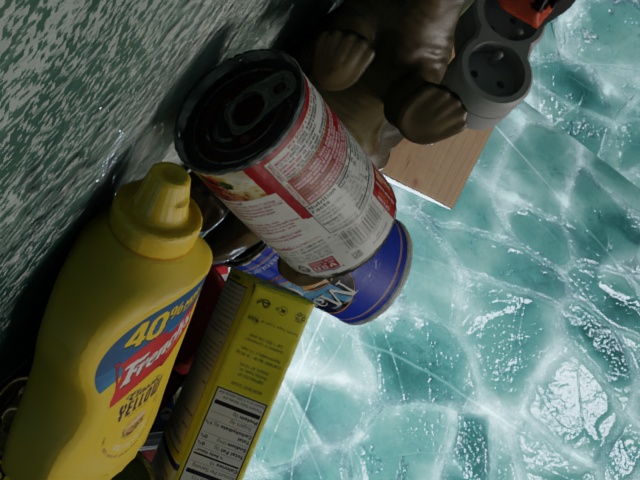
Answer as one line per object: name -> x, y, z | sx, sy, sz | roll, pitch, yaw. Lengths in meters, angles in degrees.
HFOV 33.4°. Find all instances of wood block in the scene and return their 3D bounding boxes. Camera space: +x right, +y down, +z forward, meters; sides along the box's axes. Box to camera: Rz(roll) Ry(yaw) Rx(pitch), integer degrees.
wood block -> 0.093, -0.141, 0.812 | 0.091, 0.090, 0.206 | 30, -85, 52

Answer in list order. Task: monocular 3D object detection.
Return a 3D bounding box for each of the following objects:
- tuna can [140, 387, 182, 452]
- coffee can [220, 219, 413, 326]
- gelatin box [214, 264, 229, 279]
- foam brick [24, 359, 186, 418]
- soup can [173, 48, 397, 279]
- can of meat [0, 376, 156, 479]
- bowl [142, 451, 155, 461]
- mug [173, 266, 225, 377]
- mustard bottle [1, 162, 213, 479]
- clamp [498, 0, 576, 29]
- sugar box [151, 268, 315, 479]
tuna can -> -0.107, 0.118, 0.715 | 0.086, 0.034, 0.086 | -9, 163, -3
coffee can -> -0.006, 0.001, 0.902 | 0.103, 0.140, 0.103 | -31, -135, 37
gelatin box -> -0.106, 0.065, 0.868 | 0.073, 0.030, 0.089 | -10, 105, -61
foam brick -> -0.131, 0.088, 0.639 | 0.051, 0.078, 0.053 | -55, -179, -38
soup can -> -0.013, -0.033, 0.510 | 0.068, 0.069, 0.102 | -53, 138, -8
can of meat -> -0.157, 0.140, 0.603 | 0.084, 0.102, 0.057 | -51, -177, 34
bowl -> -0.144, 0.191, 0.884 | 0.162, 0.055, 0.162 | -58, 180, 0
mug -> -0.087, 0.051, 0.723 | 0.117, 0.093, 0.081 | -10, 168, -6
mustard bottle -> -0.097, 0.040, 0.518 | 0.096, 0.058, 0.192 | -36, 157, -50
clamp -> 0.179, -0.211, 0.659 | 0.209, 0.036, 0.165 | -47, 162, -30
sugar box -> -0.062, 0.107, 0.631 | 0.093, 0.048, 0.176 | -166, -84, -78
